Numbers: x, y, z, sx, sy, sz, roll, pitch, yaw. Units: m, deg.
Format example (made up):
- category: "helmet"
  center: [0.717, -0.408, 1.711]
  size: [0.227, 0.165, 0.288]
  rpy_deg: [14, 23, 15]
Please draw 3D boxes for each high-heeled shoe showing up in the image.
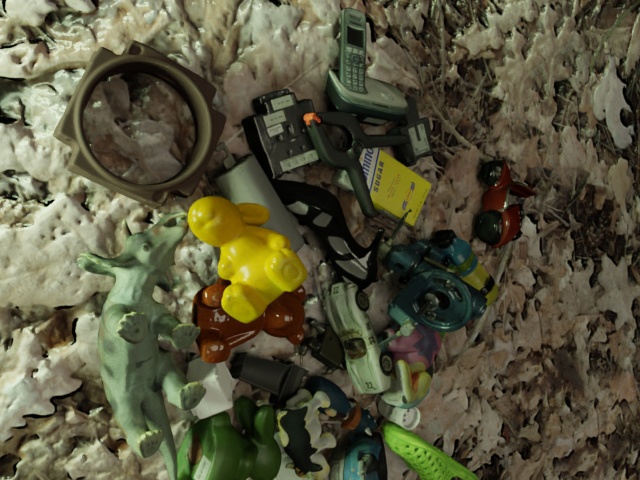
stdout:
- category: "high-heeled shoe"
  center: [-0.002, -0.003, 0.940]
  size: [0.249, 0.086, 0.145]
  rpy_deg: [26, 117, -7]

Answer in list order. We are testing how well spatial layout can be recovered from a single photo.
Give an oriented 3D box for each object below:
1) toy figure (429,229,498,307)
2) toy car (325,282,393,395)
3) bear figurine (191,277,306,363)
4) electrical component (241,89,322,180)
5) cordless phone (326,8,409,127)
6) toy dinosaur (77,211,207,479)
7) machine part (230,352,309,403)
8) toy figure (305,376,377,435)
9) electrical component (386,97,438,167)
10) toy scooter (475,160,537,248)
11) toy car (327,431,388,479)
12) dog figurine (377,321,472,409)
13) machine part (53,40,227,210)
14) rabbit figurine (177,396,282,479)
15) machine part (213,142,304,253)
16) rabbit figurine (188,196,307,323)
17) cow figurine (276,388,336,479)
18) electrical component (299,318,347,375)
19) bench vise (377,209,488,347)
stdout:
- category: "toy figure"
  center: [0.284, 0.062, 1.065]
  size: [0.082, 0.089, 0.180]
  rpy_deg: [-39, 112, -13]
- category: "toy car"
  center: [0.065, 0.170, 0.936]
  size: [0.056, 0.073, 0.201]
  rpy_deg: [-18, 86, -47]
- category: "bear figurine"
  center: [-0.099, 0.123, 0.848]
  size: [0.196, 0.132, 0.120]
  rpy_deg: [6, 90, -22]
- category: "electrical component"
  center: [-0.060, -0.176, 0.883]
  size: [0.115, 0.058, 0.134]
  rpy_deg: [-22, 104, -27]
- category: "cordless phone"
  center: [0.084, -0.299, 0.938]
  size: [0.146, 0.089, 0.184]
  rpy_deg: [4, 88, -28]
- category: "toy dinosaur"
  center: [-0.258, 0.159, 0.761]
  size: [0.131, 0.192, 0.404]
  rpy_deg: [-7, 113, -38]
- category: "machine part"
  center: [-0.089, 0.231, 0.911]
  size: [0.138, 0.039, 0.084]
  rpy_deg: [31, 85, -28]
- category: "toy figure"
  center: [0.040, 0.302, 0.971]
  size: [0.154, 0.058, 0.064]
  rpy_deg: [42, 56, -21]
- category: "electrical component"
  center: [0.167, -0.201, 1.006]
  size: [0.075, 0.048, 0.119]
  rpy_deg: [-29, 106, -24]
- category: "toy scooter"
  center: [0.395, -0.072, 1.123]
  size: [0.135, 0.075, 0.183]
  rpy_deg: [4, 87, -29]
- category: "toy car"
  center: [0.065, 0.414, 0.963]
  size: [0.103, 0.161, 0.109]
  rpy_deg: [-9, 88, 15]
- category: "dog figurine"
  center: [0.199, 0.199, 1.014]
  size: [0.219, 0.108, 0.191]
  rpy_deg: [-12, 79, -31]
- category: "machine part"
  center: [-0.252, -0.161, 0.768]
  size: [0.201, 0.087, 0.201]
  rpy_deg: [26, 82, -25]
- category: "rabbit figurine"
  center: [-0.132, 0.337, 0.871]
  size: [0.170, 0.121, 0.159]
  rpy_deg: [27, 73, -42]
- category: "machine part"
  center: [-0.097, -0.048, 0.863]
  size: [0.079, 0.079, 0.243]
  rpy_deg: [-37, 108, -20]
- category: "rabbit figurine"
  center: [-0.107, 0.001, 0.752]
  size: [0.122, 0.162, 0.173]
  rpy_deg: [-39, 108, 19]
- category: "cow figurine"
  center: [-0.026, 0.342, 0.899]
  size: [0.098, 0.068, 0.167]
  rpy_deg: [-23, 110, -49]
- category: "electrical component"
  center: [0.007, 0.195, 0.957]
  size: [0.102, 0.045, 0.078]
  rpy_deg: [34, 50, -28]
- category: "bench vise"
  center: [0.175, 0.085, 0.934]
  size: [0.224, 0.128, 0.240]
  rpy_deg: [43, 37, 9]
